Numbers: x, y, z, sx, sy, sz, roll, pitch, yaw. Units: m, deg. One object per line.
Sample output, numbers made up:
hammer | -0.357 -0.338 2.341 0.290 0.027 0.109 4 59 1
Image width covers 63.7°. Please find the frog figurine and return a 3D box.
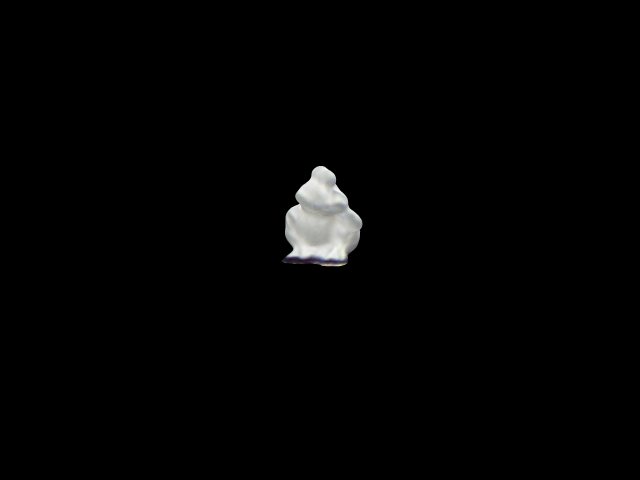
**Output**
frog figurine | 0.003 -0.043 0.850 0.137 0.158 0.123 7 11 43
